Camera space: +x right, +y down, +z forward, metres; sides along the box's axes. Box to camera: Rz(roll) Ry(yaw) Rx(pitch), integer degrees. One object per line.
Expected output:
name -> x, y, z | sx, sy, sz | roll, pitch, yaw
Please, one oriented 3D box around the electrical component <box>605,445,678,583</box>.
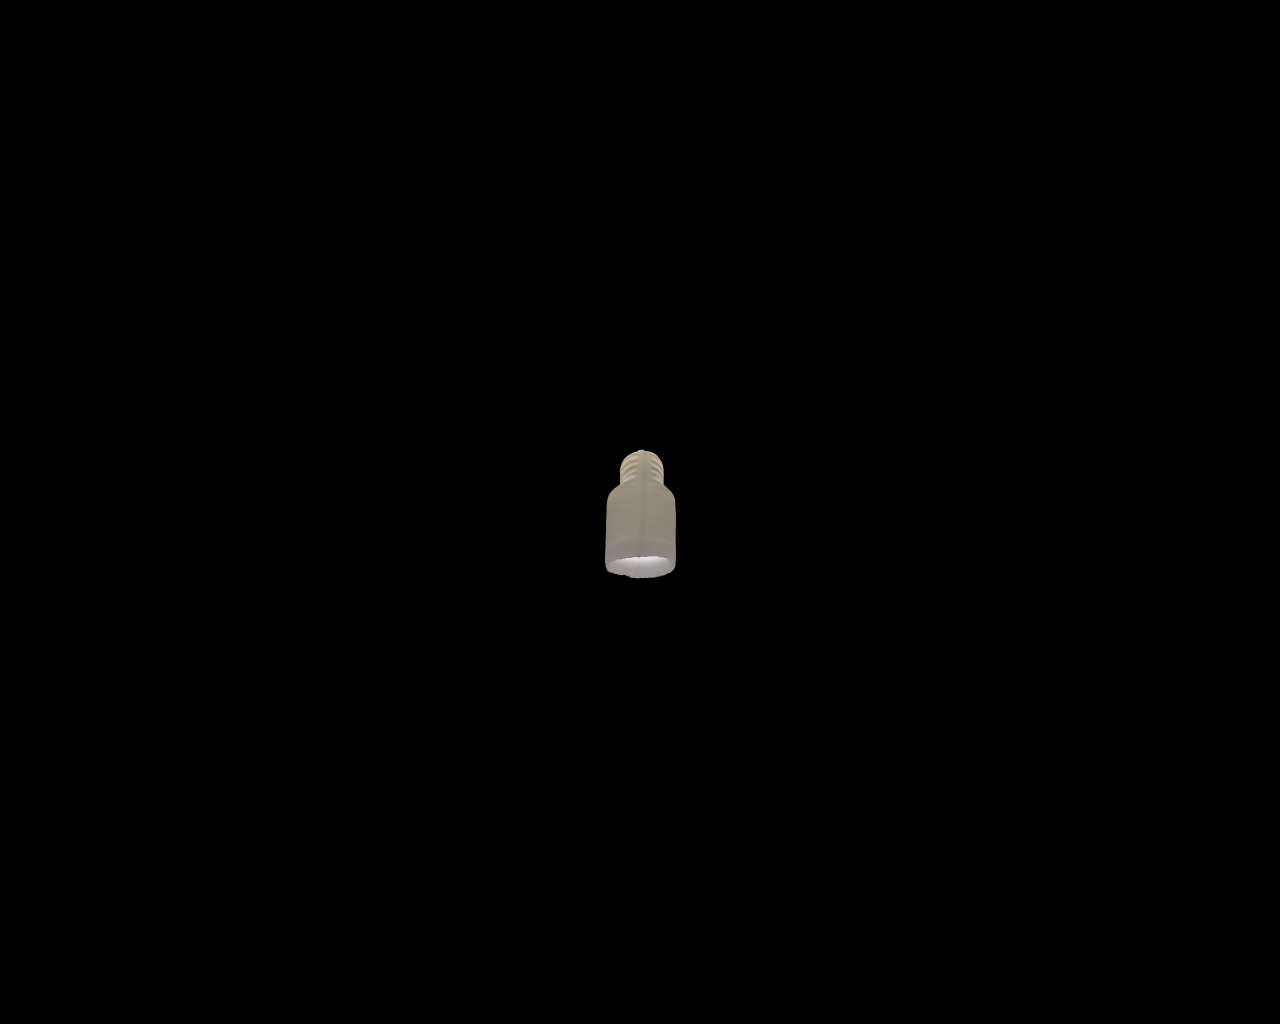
electrical component -> 0.001, -0.003, 0.650 | 0.043, 0.081, 0.043 | 0, -23, 0
